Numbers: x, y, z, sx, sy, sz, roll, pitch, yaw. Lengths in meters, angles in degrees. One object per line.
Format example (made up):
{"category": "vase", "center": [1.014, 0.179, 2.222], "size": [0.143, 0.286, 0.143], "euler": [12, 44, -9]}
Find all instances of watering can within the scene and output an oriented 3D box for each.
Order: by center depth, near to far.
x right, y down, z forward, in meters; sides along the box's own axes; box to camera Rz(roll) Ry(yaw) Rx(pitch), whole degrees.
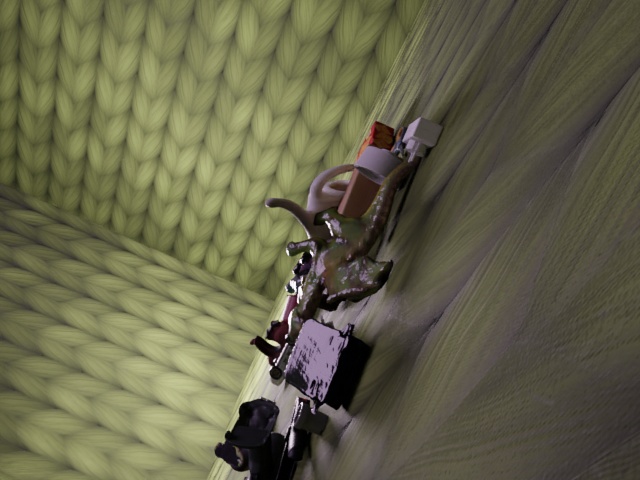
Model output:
{"category": "watering can", "center": [0.004, -0.063, 1.261], "size": [0.351, 0.105, 0.220], "euler": [-24, -54, -39]}

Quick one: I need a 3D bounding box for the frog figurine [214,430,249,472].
{"category": "frog figurine", "center": [-0.176, 0.522, 1.349], "size": [0.160, 0.124, 0.135], "euler": [-12, -54, -49]}

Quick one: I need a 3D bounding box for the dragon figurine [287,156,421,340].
{"category": "dragon figurine", "center": [0.073, 0.023, 0.950], "size": [0.408, 0.120, 0.247], "euler": [-45, 32, 10]}
